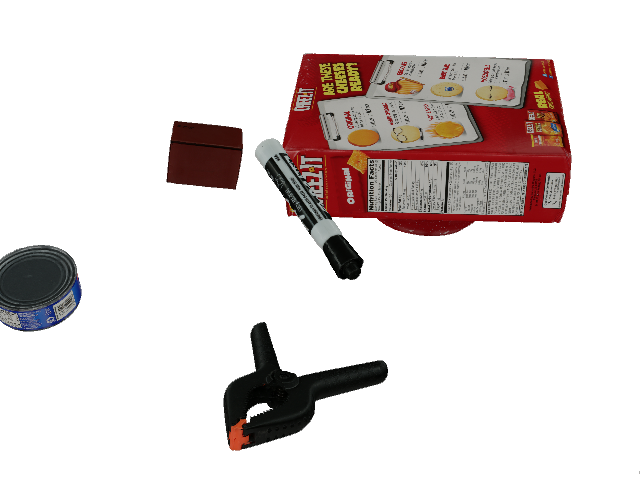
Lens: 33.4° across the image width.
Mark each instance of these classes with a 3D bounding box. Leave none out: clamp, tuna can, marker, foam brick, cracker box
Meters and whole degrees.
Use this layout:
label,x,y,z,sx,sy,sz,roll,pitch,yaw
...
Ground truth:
label,x,y,z,sx,sy,sz,roll,pitch,yaw
clamp,-0.029,0.156,1.111,0.165,0.036,0.209,12,26,15
tuna can,-0.273,0.046,1.019,0.086,0.034,0.086,-2,44,1
marker,-0.007,-0.020,0.684,0.020,0.020,0.121,0,43,-41
foam brick,-0.125,-0.093,1.159,0.078,0.051,0.053,6,30,-6
cracker box,0.084,-0.084,0.858,0.214,0.072,0.164,1,35,6

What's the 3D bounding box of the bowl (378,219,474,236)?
label,x,y,z,sx,sy,sz,roll,pitch,yaw
bowl,0.102,-0.047,1.056,0.162,0.055,0.162,4,24,-2
